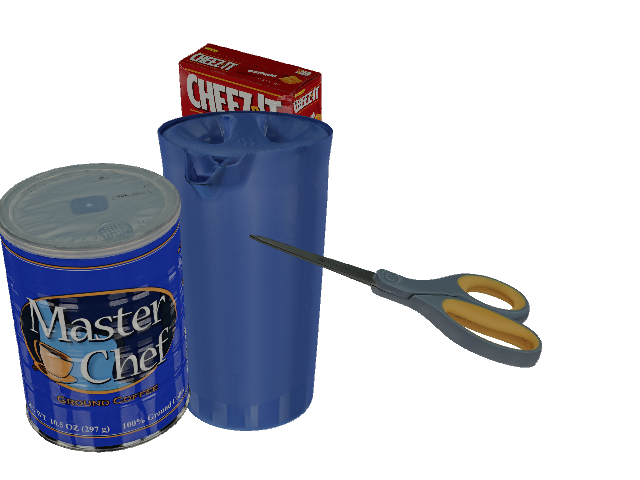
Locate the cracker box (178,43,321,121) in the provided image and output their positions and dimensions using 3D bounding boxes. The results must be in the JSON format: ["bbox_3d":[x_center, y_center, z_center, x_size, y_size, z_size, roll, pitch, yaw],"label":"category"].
[{"bbox_3d":[-0.084,-0.112,1.289,0.164,0.214,0.072,19,39,25],"label":"cracker box"}]

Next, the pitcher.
[{"bbox_3d":[-0.054,0.019,0.858,0.149,0.243,0.145,-8,22,-24],"label":"pitcher"}]

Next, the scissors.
[{"bbox_3d":[0.059,0.026,0.719,0.202,0.016,0.096,27,29,14],"label":"scissors"}]

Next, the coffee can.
[{"bbox_3d":[-0.131,0.039,0.635,0.103,0.140,0.103,1,30,-1],"label":"coffee can"}]
